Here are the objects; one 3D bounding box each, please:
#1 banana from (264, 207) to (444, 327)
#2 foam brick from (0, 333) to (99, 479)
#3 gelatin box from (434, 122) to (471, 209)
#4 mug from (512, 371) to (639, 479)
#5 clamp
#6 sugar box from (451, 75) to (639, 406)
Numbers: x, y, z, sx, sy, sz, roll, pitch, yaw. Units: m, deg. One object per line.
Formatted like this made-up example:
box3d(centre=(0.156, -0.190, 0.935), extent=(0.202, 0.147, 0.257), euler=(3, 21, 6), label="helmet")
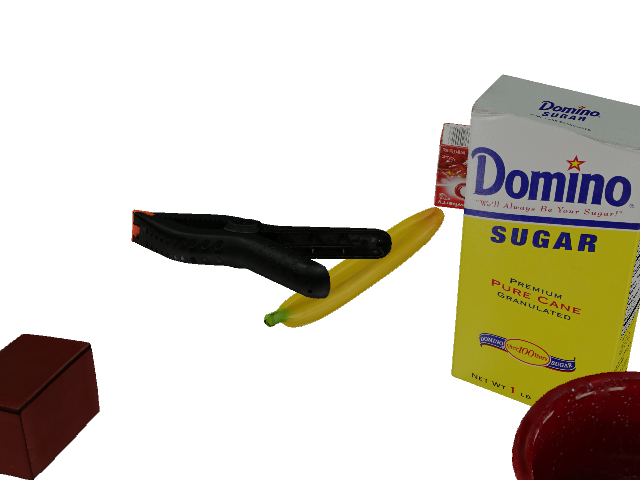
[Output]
box3d(centre=(0.035, 0.033, 1.030), extent=(0.198, 0.037, 0.069), euler=(-34, 1, -2), label="banana")
box3d(centre=(-0.181, 0.100, 0.660), extent=(0.053, 0.051, 0.078), euler=(7, 28, 21), label="foam brick")
box3d(centre=(0.140, -0.055, 0.867), extent=(0.089, 0.030, 0.073), euler=(8, -39, 8), label="gelatin box")
box3d(centre=(0.123, 0.108, 0.375), extent=(0.117, 0.081, 0.093), euler=(5, 37, 8), label="mug")
box3d(centre=(-0.059, 0.005, 0.844), extent=(0.210, 0.036, 0.164), euler=(7, 12, 12), label="clamp")
box3d(centre=(0.121, 0.010, 0.555), extent=(0.093, 0.176, 0.048), euler=(18, 41, 26), label="sugar box")
